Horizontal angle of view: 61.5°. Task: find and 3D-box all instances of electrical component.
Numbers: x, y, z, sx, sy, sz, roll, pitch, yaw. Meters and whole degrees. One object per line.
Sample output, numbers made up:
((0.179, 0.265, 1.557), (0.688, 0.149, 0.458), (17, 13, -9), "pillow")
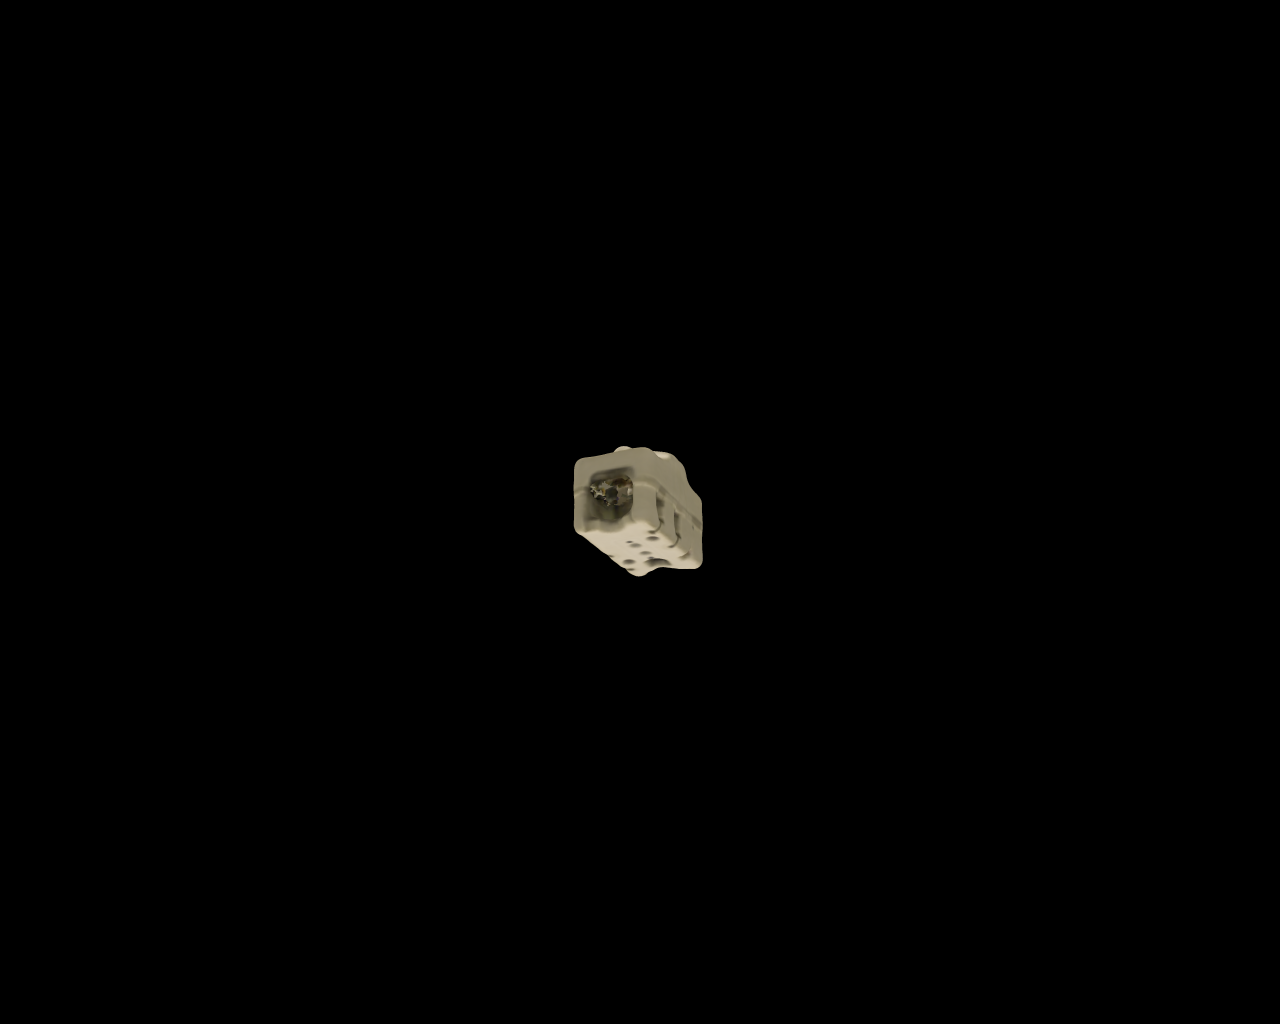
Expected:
((0.001, -0.003, 0.650), (0.050, 0.056, 0.089), (-9, -24, 22), "electrical component")
